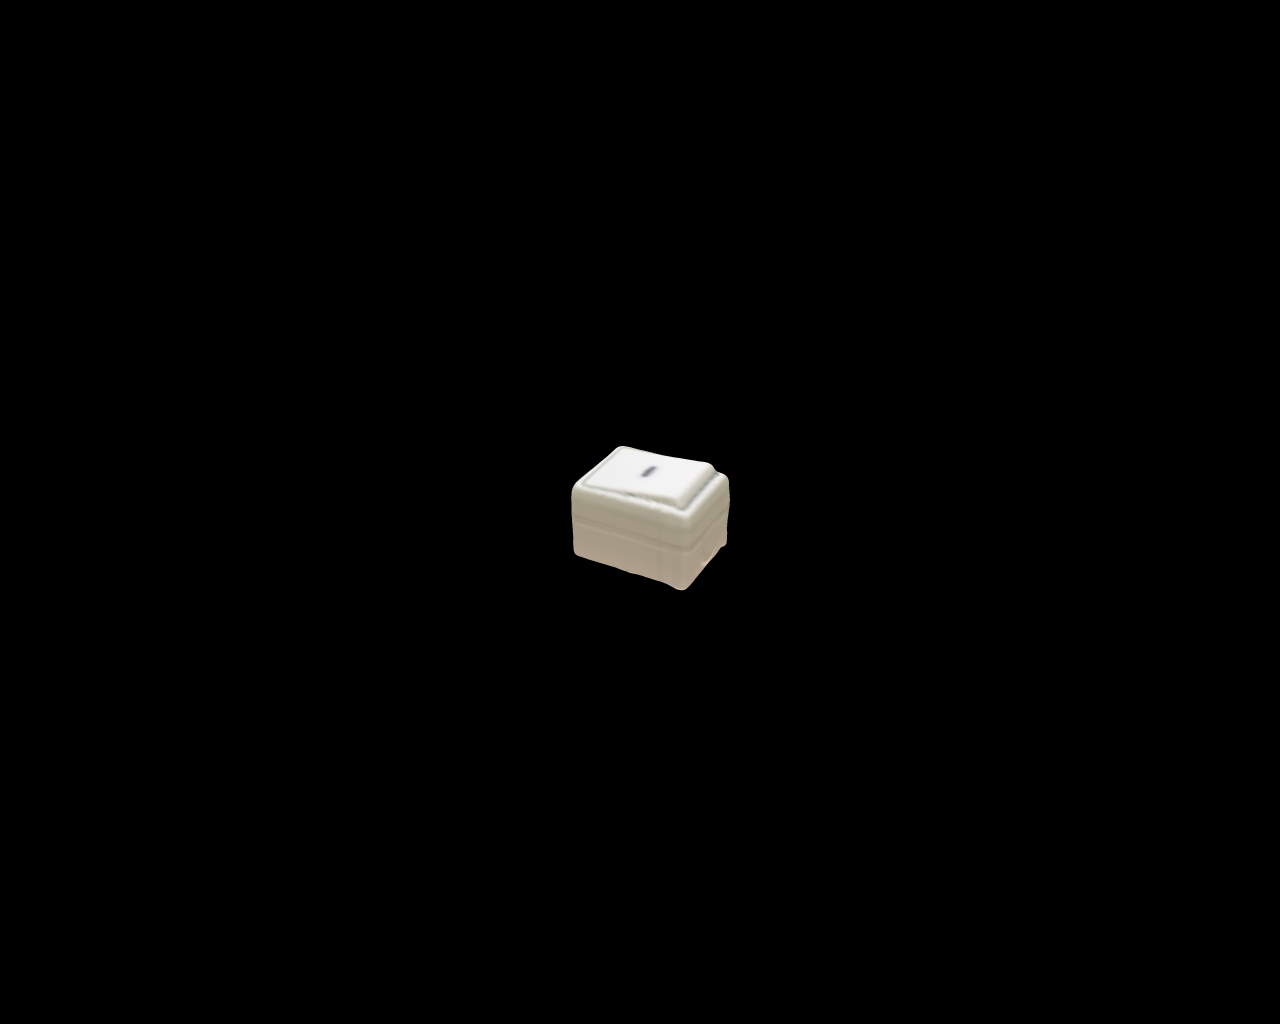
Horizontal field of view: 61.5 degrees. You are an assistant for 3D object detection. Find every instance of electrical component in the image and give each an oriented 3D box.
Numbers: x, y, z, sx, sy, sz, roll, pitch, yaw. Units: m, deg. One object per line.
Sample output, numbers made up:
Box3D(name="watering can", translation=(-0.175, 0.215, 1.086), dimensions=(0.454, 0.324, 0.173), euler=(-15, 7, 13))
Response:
Box3D(name="electrical component", translation=(0.001, -0.003, 0.650), dimensions=(0.096, 0.061, 0.062), euler=(17, 36, 24))
